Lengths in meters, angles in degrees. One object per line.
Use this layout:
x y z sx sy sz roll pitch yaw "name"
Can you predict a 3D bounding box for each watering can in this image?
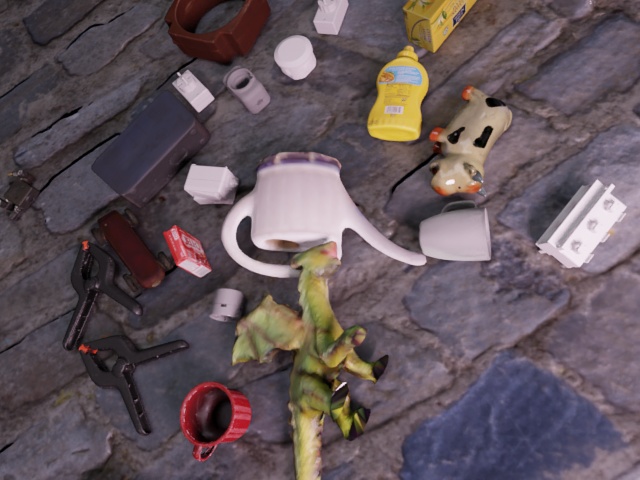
0.003 -0.045 0.892 0.347 0.228 0.102 0 -18 5 "watering can"

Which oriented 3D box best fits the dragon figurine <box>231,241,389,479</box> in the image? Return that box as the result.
-0.040 0.199 0.800 0.244 0.410 0.121 22 0 34 "dragon figurine"
